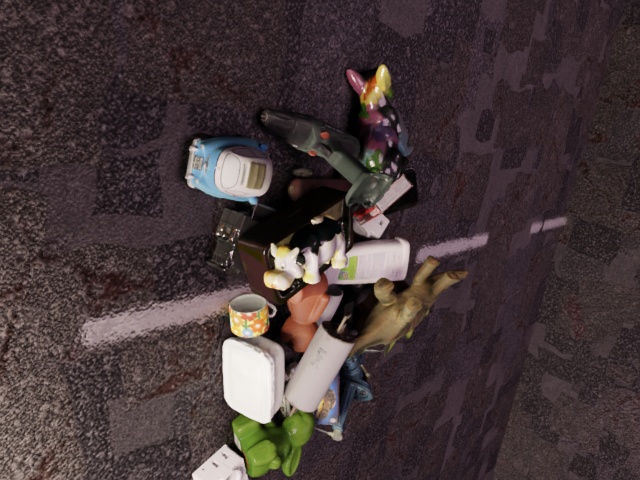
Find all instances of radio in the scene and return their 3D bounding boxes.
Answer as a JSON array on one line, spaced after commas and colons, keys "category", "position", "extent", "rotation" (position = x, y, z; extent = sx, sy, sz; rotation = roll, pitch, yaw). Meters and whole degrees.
[{"category": "radio", "position": [-0.034, 0.007, 0.970], "extent": [0.229, 0.073, 0.130], "rotation": [-35, 131, -36]}]

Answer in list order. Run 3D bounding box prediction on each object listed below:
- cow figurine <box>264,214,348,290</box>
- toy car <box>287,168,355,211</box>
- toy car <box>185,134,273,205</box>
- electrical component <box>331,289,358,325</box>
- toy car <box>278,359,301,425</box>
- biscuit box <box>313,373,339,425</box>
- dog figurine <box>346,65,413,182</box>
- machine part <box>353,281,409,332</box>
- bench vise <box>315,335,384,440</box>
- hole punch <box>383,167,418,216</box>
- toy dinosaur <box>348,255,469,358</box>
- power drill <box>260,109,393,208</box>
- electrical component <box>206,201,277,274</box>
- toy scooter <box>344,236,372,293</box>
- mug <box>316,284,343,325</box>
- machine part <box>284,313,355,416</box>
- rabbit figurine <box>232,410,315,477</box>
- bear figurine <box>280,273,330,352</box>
[{"category": "cow figurine", "position": [-0.024, 0.018, 0.871], "extent": [0.167, 0.068, 0.098], "rotation": [-25, 119, -48]}, {"category": "toy car", "position": [0.009, -0.099, 1.091], "extent": [0.202, 0.053, 0.089], "rotation": [-7, 93, -51]}, {"category": "toy car", "position": [-0.130, -0.115, 0.864], "extent": [0.161, 0.103, 0.109], "rotation": [2, 104, -54]}, {"category": "electrical component", "position": [0.046, 0.182, 1.276], "extent": [0.075, 0.048, 0.119], "rotation": [-8, 111, -50]}, {"category": "toy car", "position": [-0.060, 0.359, 1.218], "extent": [0.073, 0.056, 0.201], "rotation": [-24, 123, -37]}, {"category": "biscuit box", "position": [0.014, 0.310, 1.220], "extent": [0.063, 0.059, 0.202], "rotation": [32, 57, -84]}, {"category": "dog figurine", "position": [0.113, -0.244, 1.105], "extent": [0.191, 0.109, 0.219], "rotation": [-63, 143, -42]}, {"category": "machine part", "position": [0.159, 0.173, 1.354], "extent": [0.179, 0.056, 0.179], "rotation": [-28, 150, -18]}, {"category": "bench vise", "position": [0.068, 0.360, 1.310], "extent": [0.223, 0.129, 0.240], "rotation": [88, 18, -57]}, {"category": "hole punch", "position": [0.157, -0.128, 1.256], "extent": [0.116, 0.092, 0.142], "rotation": [-17, 129, -9]}, {"category": "toy dinosaur", "position": [0.162, 0.171, 1.187], "extent": [0.471, 0.105, 0.198], "rotation": [-23, 144, -29]}, {"category": "power drill", "position": [0.019, -0.147, 0.963], "extent": [0.232, 0.207, 0.086], "rotation": [4, 123, -53]}, {"category": "electrical component", "position": [-0.128, -0.003, 0.956], "extent": [0.114, 0.058, 0.134], "rotation": [17, 93, -56]}, {"category": "toy scooter", "position": [0.131, 0.045, 1.301], "extent": [0.184, 0.075, 0.135], "rotation": [-16, 117, -43]}, {"category": "mug", "position": [0.000, 0.146, 1.182], "extent": [0.109, 0.081, 0.107], "rotation": [-4, 121, -58]}, {"category": "machine part", "position": [-0.002, 0.246, 1.048], "extent": [0.079, 0.079, 0.243], "rotation": [8, 116, -53]}, {"category": "rabbit figurine", "position": [-0.082, 0.429, 1.137], "extent": [0.170, 0.121, 0.158], "rotation": [-19, 124, -25]}, {"category": "bear figurine", "position": [-0.052, 0.149, 1.081], "extent": [0.132, 0.120, 0.195], "rotation": [-7, 117, -47]}]
